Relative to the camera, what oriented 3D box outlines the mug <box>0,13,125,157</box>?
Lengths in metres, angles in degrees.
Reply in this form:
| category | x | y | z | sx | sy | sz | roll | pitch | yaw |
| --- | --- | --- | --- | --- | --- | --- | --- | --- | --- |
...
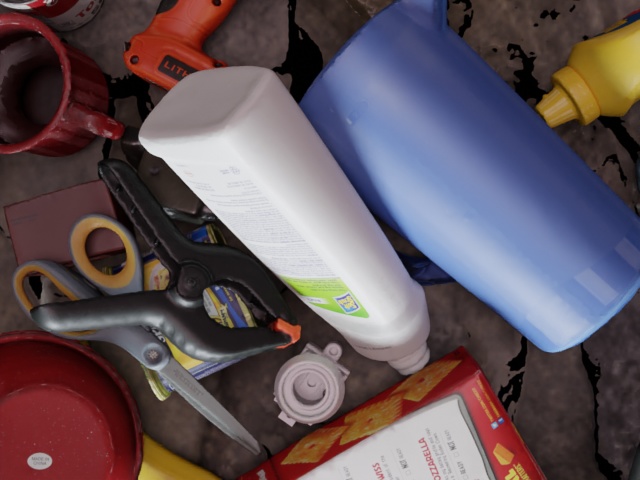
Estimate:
| category | x | y | z | sx | sy | sz | roll | pitch | yaw |
| --- | --- | --- | --- | --- | --- | --- | --- | --- | --- |
| mug | -0.186 | -0.097 | 0.734 | 0.117 | 0.081 | 0.093 | 22 | 93 | 13 |

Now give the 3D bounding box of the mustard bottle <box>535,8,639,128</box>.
| category | x | y | z | sx | sy | sz | roll | pitch | yaw |
| --- | --- | --- | --- | --- | --- | --- | --- | --- | --- |
| mustard bottle | 0.228 | -0.135 | 0.711 | 0.191 | 0.096 | 0.058 | -34 | 90 | 3 |

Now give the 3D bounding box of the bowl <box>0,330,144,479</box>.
| category | x | y | z | sx | sy | sz | roll | pitch | yaw |
| --- | --- | --- | --- | --- | --- | --- | --- | --- | --- |
| bowl | -0.184 | 0.138 | 0.687 | 0.161 | 0.055 | 0.162 | 3 | 83 | -25 |

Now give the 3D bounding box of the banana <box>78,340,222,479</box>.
| category | x | y | z | sx | sy | sz | roll | pitch | yaw |
| --- | --- | --- | --- | --- | --- | --- | --- | --- | --- |
| banana | -0.140 | 0.130 | 0.764 | 0.069 | 0.037 | 0.198 | -36 | 89 | 3 |

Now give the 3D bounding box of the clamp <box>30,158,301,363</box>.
| category | x | y | z | sx | sy | sz | roll | pitch | yaw |
| --- | --- | --- | --- | --- | --- | --- | --- | --- | --- |
| clamp | -0.091 | 0.020 | 0.695 | 0.171 | 0.039 | 0.120 | 18 | 76 | -20 |

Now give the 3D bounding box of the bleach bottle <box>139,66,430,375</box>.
| category | x | y | z | sx | sy | sz | roll | pitch | yaw |
| --- | --- | --- | --- | --- | --- | --- | --- | --- | --- |
| bleach bottle | -0.005 | 0.001 | 0.698 | 0.068 | 0.103 | 0.250 | -54 | 126 | -25 |

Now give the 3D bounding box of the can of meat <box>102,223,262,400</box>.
| category | x | y | z | sx | sy | sz | roll | pitch | yaw |
| --- | --- | --- | --- | --- | --- | --- | --- | --- | --- |
| can of meat | -0.092 | 0.048 | 0.751 | 0.084 | 0.057 | 0.102 | -25 | 89 | 1 |

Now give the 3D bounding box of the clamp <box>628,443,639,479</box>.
| category | x | y | z | sx | sy | sz | roll | pitch | yaw |
| --- | --- | --- | --- | --- | --- | --- | --- | --- | --- |
| clamp | 0.197 | 0.227 | 0.690 | 0.210 | 0.036 | 0.164 | -39 | 106 | 8 |

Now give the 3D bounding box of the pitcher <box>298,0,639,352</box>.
| category | x | y | z | sx | sy | sz | roll | pitch | yaw |
| --- | --- | --- | --- | --- | --- | --- | --- | --- | --- |
| pitcher | 0.094 | -0.035 | 0.713 | 0.243 | 0.149 | 0.145 | 42 | 77 | -1 |

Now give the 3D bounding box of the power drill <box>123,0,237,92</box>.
| category | x | y | z | sx | sy | sz | roll | pitch | yaw |
| --- | --- | --- | --- | --- | --- | --- | --- | --- | --- |
| power drill | -0.039 | -0.173 | 0.746 | 0.184 | 0.057 | 0.187 | 27 | 89 | 6 |

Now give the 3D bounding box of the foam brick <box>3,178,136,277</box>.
| category | x | y | z | sx | sy | sz | roll | pitch | yaw |
| --- | --- | --- | --- | --- | --- | --- | --- | --- | --- |
| foam brick | -0.175 | -0.009 | 0.757 | 0.078 | 0.051 | 0.053 | -15 | 89 | 3 |

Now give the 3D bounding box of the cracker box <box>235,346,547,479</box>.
| category | x | y | z | sx | sy | sz | roll | pitch | yaw |
| --- | --- | --- | --- | --- | --- | --- | --- | --- | --- |
| cracker box | 0.051 | 0.198 | 0.728 | 0.214 | 0.072 | 0.164 | -31 | 99 | 3 |

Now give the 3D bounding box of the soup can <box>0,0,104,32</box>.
| category | x | y | z | sx | sy | sz | roll | pitch | yaw |
| --- | --- | --- | --- | --- | --- | --- | --- | --- | --- |
| soup can | -0.191 | -0.184 | 0.730 | 0.068 | 0.102 | 0.068 | 0 | 90 | 3 |

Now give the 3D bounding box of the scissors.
| category | x | y | z | sx | sy | sz | roll | pitch | yaw |
| --- | --- | --- | --- | --- | --- | --- | --- | --- | --- |
| scissors | -0.108 | 0.056 | 0.713 | 0.202 | 0.016 | 0.096 | 28 | 88 | 1 |
